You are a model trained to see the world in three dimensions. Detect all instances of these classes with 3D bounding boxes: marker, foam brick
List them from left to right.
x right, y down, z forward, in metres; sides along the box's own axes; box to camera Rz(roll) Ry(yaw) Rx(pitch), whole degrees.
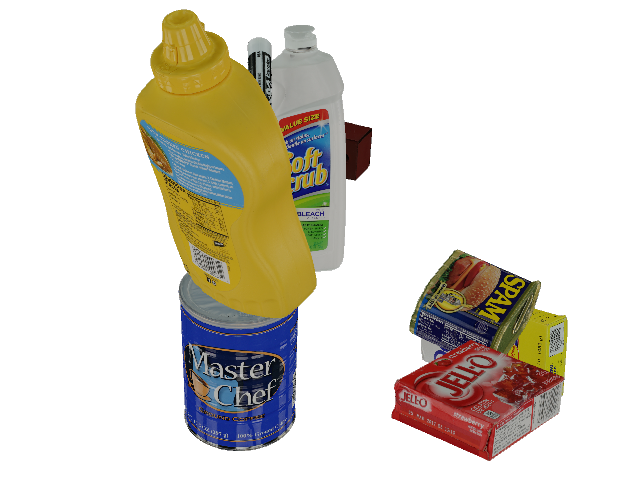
[{"bbox_3d":[-0.046,-0.104,0.810,0.020,0.121,0.020,-2,-34,-2],"label":"marker"},{"bbox_3d":[0.018,-0.113,1.299,0.078,0.053,0.051,14,30,20],"label":"foam brick"}]

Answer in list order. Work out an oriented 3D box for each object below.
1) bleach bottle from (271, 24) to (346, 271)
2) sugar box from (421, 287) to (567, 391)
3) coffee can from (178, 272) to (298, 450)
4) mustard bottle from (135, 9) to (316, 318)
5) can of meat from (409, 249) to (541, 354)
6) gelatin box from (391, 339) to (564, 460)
[{"bbox_3d":[-0.025,-0.092,1.084,0.102,0.251,0.068,0,26,4],"label":"bleach bottle"},{"bbox_3d":[0.191,0.112,1.200,0.177,0.093,0.048,14,18,43],"label":"sugar box"},{"bbox_3d":[-0.071,0.098,0.938,0.103,0.140,0.103,2,32,-1],"label":"coffee can"},{"bbox_3d":[-0.058,-0.044,0.602,0.096,0.191,0.058,29,57,34],"label":"mustard bottle"},{"bbox_3d":[0.140,0.062,0.966,0.084,0.057,0.102,24,42,21],"label":"can of meat"},{"bbox_3d":[0.100,0.099,0.676,0.073,0.030,0.089,20,26,37],"label":"gelatin box"}]
